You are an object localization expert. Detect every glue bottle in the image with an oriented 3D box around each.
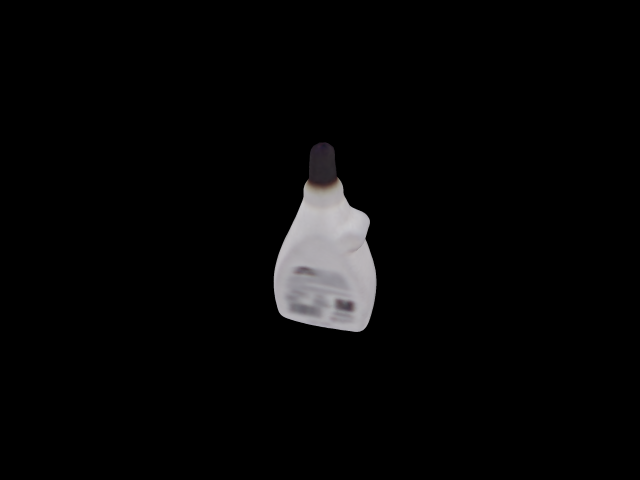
[{"bbox_3d":[0.004,0.001,0.400,0.078,0.173,0.037,11,51,9],"label":"glue bottle"}]
